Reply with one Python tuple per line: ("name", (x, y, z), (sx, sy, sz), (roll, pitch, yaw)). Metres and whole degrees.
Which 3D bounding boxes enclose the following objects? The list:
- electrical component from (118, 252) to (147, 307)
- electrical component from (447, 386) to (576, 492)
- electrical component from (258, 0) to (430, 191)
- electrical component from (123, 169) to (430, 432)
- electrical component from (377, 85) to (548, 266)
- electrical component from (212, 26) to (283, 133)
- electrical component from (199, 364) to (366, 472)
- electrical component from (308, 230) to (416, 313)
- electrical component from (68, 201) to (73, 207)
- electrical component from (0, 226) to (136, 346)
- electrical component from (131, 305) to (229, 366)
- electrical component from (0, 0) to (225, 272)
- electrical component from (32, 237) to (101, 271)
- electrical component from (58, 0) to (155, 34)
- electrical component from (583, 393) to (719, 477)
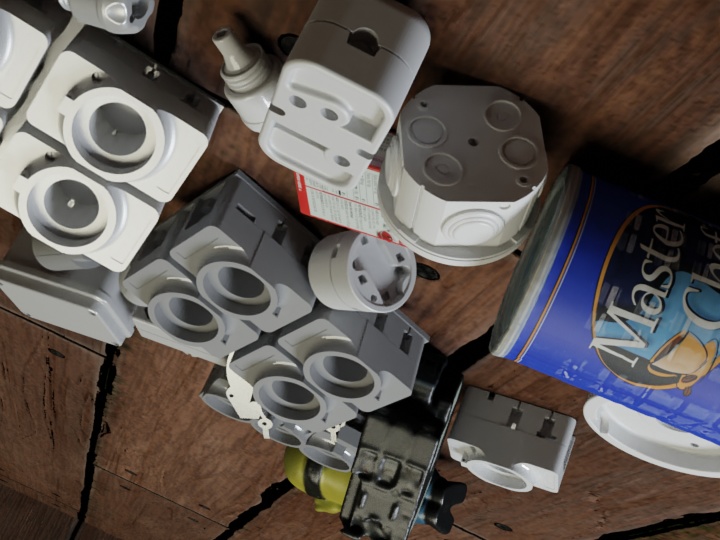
("electrical component", (-0.159, -0.002, 0.838), (0.043, 0.043, 0.081), (30, 155, -12))
("electrical component", (0.119, 0.138, 0.853), (0.089, 0.055, 0.050), (16, 154, 18))
("electrical component", (-0.007, -0.088, 0.507), (0.054, 0.059, 0.095), (26, 156, -4))
("electrical component", (-0.057, 0.032, 0.740), (0.105, 0.060, 0.186), (-28, 121, 39))
("electrical component", (0.050, -0.047, 0.516), (0.080, 0.080, 0.051), (21, 150, 7))
("electrical component", (-0.056, -0.100, 0.558), (0.035, 0.035, 0.061), (5, 147, 36))
("electrical component", (-0.062, 0.121, 0.976), (0.150, 0.061, 0.089), (29, 155, -10))
("electrical component", (0.000, 0.000, 0.686), (0.055, 0.055, 0.047), (39, 155, -29))
("electrical component", (-0.173, -0.071, 0.695), (0.076, 0.066, 0.047), (57, 151, -2))
("electrical component", (-0.249, 0.014, 0.934), (0.113, 0.057, 0.078), (16, 154, 17))
("electrical component", (-0.141, 0.050, 0.922), (0.083, 0.047, 0.075), (18, 155, 13))
("electrical component", (-0.186, -0.091, 0.597), (0.186, 0.060, 0.105), (31, 116, -15))
("electrical component", (-0.221, -0.022, 0.853), (0.081, 0.043, 0.043), (-3, 144, 45))
("electrical component", (-0.137, -0.142, 0.547), (0.061, 0.035, 0.035), (19, 155, 18))
("electrical component", (0.196, 0.074, 0.648), (0.108, 0.060, 0.108), (20, 155, 9))
